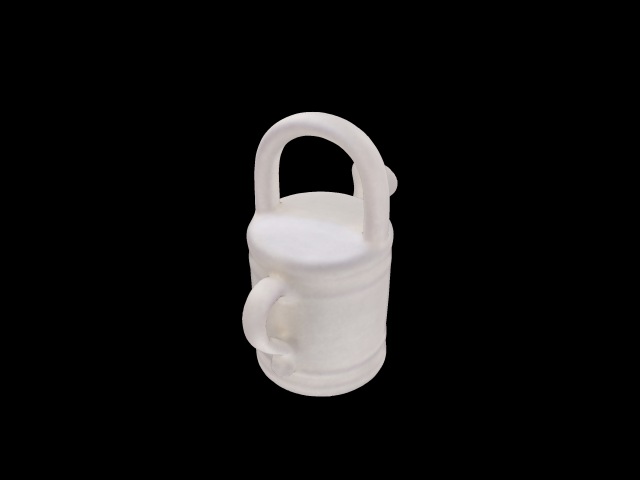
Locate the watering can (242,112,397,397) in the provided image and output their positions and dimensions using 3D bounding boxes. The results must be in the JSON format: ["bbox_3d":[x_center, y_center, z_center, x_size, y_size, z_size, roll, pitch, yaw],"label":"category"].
[{"bbox_3d":[0.002,0.001,0.401,0.101,0.194,0.173,4,34,6],"label":"watering can"}]
